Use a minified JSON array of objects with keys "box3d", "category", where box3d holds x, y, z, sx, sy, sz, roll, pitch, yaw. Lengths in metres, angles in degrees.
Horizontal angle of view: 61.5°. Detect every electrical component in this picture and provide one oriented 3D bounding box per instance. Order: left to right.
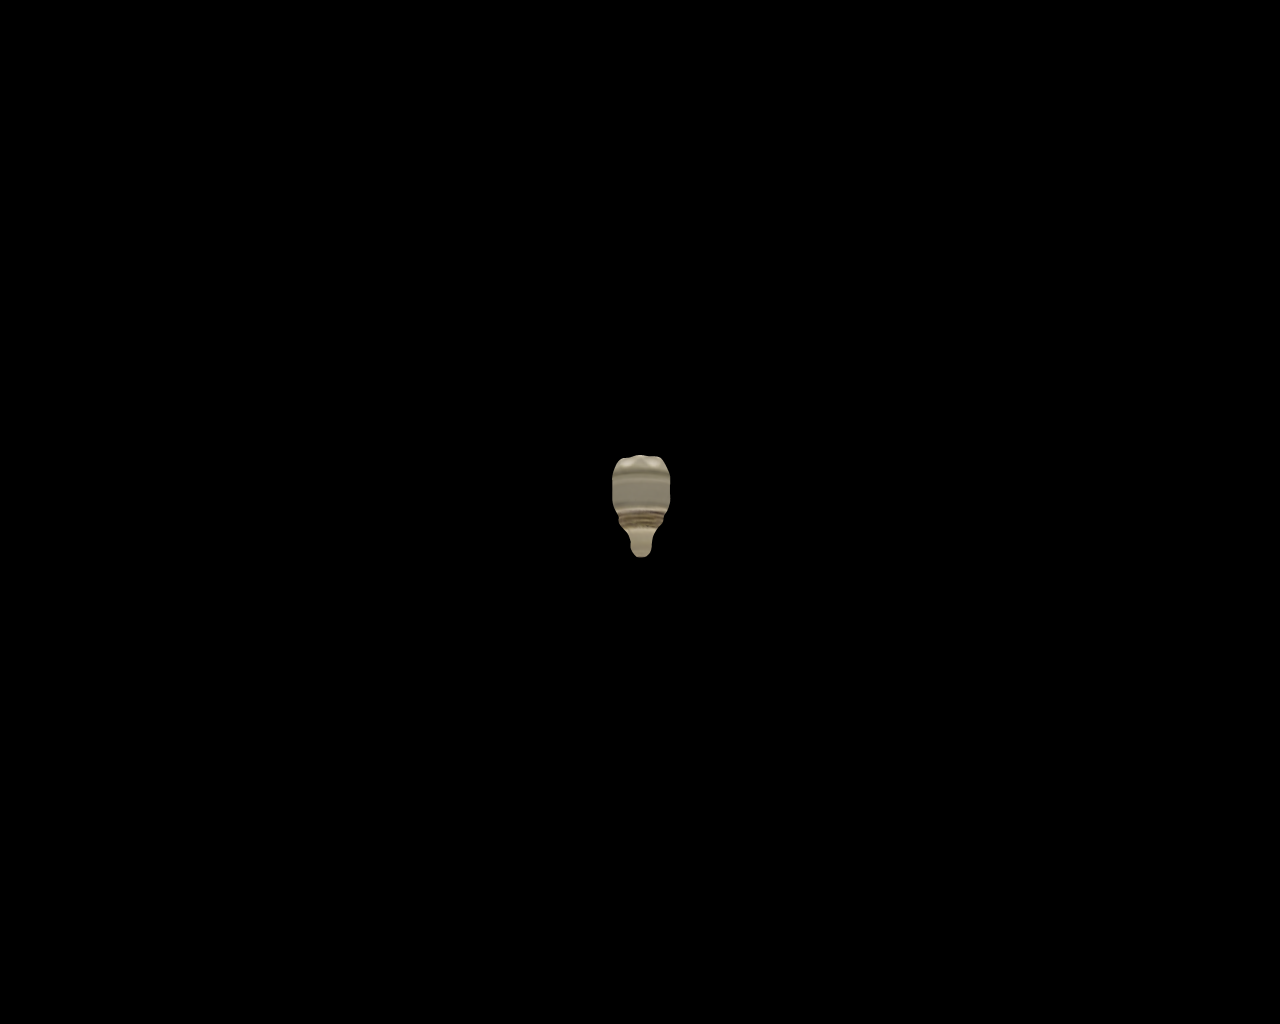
[{"box3d":[0.001,-0.003,0.650,0.035,0.061,0.035,0,-7,0],"category":"electrical component"}]
